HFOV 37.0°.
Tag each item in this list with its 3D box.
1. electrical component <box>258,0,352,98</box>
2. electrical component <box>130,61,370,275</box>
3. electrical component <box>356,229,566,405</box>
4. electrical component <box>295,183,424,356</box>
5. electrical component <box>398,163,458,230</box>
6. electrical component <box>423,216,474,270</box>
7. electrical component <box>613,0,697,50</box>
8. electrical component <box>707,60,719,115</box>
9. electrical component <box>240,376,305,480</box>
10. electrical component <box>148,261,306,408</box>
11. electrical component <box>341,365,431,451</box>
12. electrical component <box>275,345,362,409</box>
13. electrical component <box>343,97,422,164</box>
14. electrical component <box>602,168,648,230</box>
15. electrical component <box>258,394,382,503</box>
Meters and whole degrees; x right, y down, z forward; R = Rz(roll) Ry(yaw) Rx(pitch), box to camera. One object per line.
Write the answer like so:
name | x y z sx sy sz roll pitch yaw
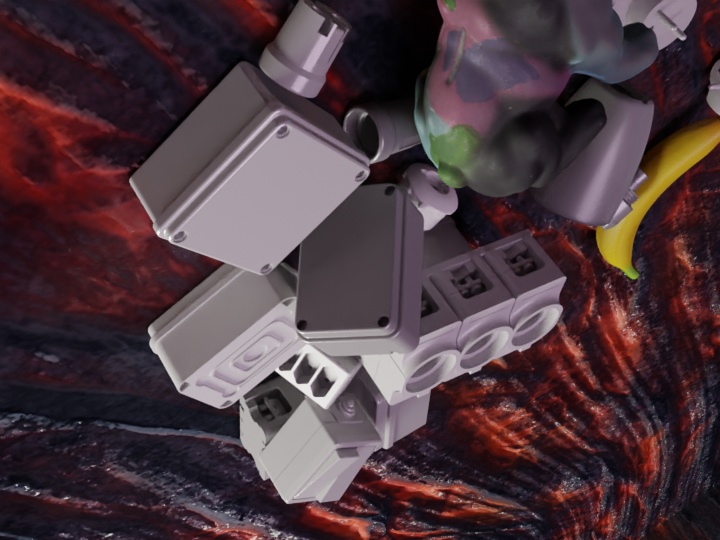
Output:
electrical component | -0.031 -0.130 0.625 0.040 0.040 0.046 6 125 -50
electrical component | -0.066 -0.060 0.672 0.109 0.056 0.109 -43 150 15
electrical component | 0.081 0.040 0.848 0.150 0.061 0.089 -21 148 -24
electrical component | 0.000 0.000 0.758 0.078 0.113 0.057 -4 161 20
electrical component | 0.040 -0.047 0.819 0.048 0.048 0.062 -1 146 -46
electrical component | 0.041 0.012 0.891 0.078 0.057 0.113 -17 147 -30
electrical component | 0.199 -0.186 0.746 0.052 0.073 0.138 -46 150 19
electrical component | 0.336 -0.169 0.946 0.079 0.044 0.077 -10 143 -38
electrical component | -0.072 0.140 0.970 0.056 0.050 0.089 -23 148 -21
electrical component | -0.090 0.042 0.798 0.113 0.057 0.078 -39 151 7
electrical component | 0.019 0.106 0.988 0.057 0.078 0.113 -28 151 -19
electrical component | -0.028 0.065 0.898 0.047 0.066 0.077 -57 173 33
electrical component | 0.018 -0.096 0.728 0.046 0.040 0.040 -21 149 -37
electrical component | 0.236 -0.070 0.990 0.062 0.043 0.043 -43 150 13
electrical component | -0.029 0.150 0.914 0.062 0.061 0.096 7 129 -49
